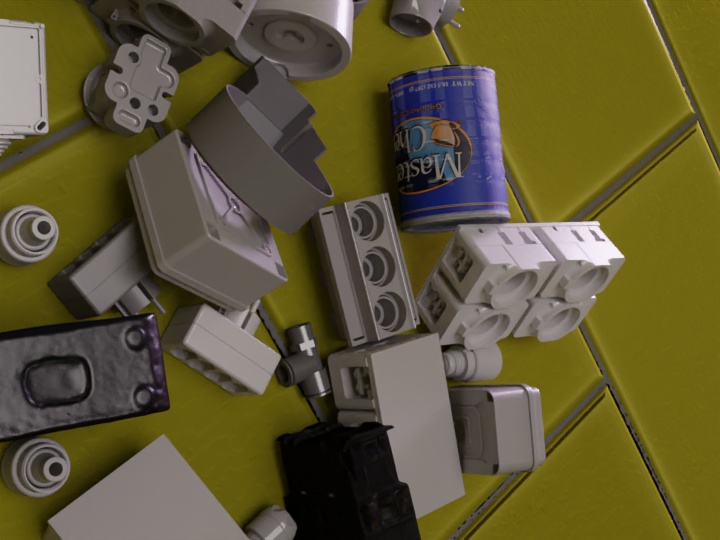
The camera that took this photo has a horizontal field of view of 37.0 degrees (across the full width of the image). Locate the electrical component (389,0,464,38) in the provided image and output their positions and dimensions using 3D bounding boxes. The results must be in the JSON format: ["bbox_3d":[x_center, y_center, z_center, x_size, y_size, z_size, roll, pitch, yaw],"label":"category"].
[{"bbox_3d":[0.071,-0.264,1.053,0.079,0.043,0.077,24,70,-32],"label":"electrical component"}]

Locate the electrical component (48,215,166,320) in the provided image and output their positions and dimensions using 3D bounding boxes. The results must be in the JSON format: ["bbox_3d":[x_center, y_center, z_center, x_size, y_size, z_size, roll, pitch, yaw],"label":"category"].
[{"bbox_3d":[-0.180,0.011,0.831,0.083,0.047,0.075,-47,111,-31],"label":"electrical component"}]

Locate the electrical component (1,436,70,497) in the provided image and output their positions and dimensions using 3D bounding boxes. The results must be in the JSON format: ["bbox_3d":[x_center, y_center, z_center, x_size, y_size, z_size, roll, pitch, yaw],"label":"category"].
[{"bbox_3d":[-0.229,0.141,0.769,0.043,0.062,0.043,5,81,-35],"label":"electrical component"}]

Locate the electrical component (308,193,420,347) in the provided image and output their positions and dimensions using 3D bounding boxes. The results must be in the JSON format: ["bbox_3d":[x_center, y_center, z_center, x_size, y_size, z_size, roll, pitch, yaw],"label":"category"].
[{"bbox_3d":[0.000,0.000,0.955,0.079,0.063,0.121,-16,94,-37],"label":"electrical component"}]

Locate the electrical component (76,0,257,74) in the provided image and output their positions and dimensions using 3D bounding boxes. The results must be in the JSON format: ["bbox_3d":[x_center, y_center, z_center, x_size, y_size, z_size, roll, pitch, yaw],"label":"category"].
[{"bbox_3d":[-0.183,-0.234,0.825,0.186,0.105,0.060,35,65,-28],"label":"electrical component"}]

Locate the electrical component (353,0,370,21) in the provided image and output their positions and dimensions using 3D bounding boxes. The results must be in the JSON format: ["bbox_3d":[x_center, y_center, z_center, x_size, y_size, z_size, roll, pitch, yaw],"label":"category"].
[{"bbox_3d":[-0.033,-0.267,0.980,0.099,0.064,0.099,15,62,-30],"label":"electrical component"}]

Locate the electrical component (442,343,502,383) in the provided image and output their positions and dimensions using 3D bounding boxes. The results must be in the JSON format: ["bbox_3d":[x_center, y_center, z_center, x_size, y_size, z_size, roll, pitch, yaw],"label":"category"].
[{"bbox_3d":[0.101,0.088,1.031,0.078,0.040,0.040,-2,85,-36],"label":"electrical component"}]

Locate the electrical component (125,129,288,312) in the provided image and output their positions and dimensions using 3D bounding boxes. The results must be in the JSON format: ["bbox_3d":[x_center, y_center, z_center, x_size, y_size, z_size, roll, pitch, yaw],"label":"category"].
[{"bbox_3d":[-0.118,-0.036,0.831,0.109,0.056,0.108,33,30,-54],"label":"electrical component"}]

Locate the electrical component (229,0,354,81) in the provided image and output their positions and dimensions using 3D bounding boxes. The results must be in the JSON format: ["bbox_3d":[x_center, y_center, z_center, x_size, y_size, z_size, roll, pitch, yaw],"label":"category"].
[{"bbox_3d":[-0.056,-0.215,0.918,0.108,0.108,0.060,22,65,-32],"label":"electrical component"}]

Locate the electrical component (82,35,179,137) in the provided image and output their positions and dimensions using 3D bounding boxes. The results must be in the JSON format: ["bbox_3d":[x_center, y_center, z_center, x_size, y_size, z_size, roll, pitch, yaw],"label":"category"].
[{"bbox_3d":[-0.182,-0.140,0.843,0.058,0.057,0.078,27,69,-31],"label":"electrical component"}]

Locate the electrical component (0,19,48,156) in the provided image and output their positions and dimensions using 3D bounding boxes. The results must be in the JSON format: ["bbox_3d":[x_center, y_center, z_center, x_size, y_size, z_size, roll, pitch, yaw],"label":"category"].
[{"bbox_3d":[-0.267,-0.131,0.782,0.062,0.061,0.096,-4,94,-37],"label":"electrical component"}]

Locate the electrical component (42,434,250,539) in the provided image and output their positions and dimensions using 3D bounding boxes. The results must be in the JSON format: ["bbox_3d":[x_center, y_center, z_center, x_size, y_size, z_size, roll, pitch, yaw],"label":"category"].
[{"bbox_3d":[-0.134,0.232,0.795,0.105,0.060,0.186,-36,83,-34],"label":"electrical component"}]

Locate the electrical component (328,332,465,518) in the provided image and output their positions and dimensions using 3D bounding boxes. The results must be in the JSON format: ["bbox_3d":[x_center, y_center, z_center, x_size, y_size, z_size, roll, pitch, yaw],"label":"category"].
[{"bbox_3d":[0.030,0.138,0.951,0.089,0.062,0.150,-14,95,-44],"label":"electrical component"}]

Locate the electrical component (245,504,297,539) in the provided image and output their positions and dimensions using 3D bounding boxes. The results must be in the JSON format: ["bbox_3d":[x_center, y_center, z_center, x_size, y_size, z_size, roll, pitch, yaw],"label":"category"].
[{"bbox_3d":[-0.083,0.223,0.883,0.061,0.035,0.035,-39,107,-31],"label":"electrical component"}]

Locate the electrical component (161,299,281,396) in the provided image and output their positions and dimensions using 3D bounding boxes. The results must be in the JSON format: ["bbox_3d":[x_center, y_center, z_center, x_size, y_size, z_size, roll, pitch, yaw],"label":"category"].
[{"bbox_3d":[-0.106,0.050,0.880,0.083,0.047,0.075,38,64,-27],"label":"electrical component"}]

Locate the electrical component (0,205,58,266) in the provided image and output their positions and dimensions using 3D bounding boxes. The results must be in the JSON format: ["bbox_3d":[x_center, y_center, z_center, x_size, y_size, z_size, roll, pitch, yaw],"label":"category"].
[{"bbox_3d":[-0.241,-0.026,0.782,0.043,0.062,0.043,5,81,-35],"label":"electrical component"}]

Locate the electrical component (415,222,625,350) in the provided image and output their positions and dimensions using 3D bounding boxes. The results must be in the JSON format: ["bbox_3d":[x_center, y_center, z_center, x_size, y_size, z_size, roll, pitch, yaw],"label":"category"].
[{"bbox_3d":[0.156,0.014,1.032,0.186,0.105,0.060,-3,45,-36],"label":"electrical component"}]

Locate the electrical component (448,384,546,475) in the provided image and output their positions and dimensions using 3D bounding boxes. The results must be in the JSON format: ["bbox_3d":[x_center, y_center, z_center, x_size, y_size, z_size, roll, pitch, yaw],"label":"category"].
[{"bbox_3d":[0.111,0.145,0.986,0.057,0.113,0.078,-1,85,-34],"label":"electrical component"}]
